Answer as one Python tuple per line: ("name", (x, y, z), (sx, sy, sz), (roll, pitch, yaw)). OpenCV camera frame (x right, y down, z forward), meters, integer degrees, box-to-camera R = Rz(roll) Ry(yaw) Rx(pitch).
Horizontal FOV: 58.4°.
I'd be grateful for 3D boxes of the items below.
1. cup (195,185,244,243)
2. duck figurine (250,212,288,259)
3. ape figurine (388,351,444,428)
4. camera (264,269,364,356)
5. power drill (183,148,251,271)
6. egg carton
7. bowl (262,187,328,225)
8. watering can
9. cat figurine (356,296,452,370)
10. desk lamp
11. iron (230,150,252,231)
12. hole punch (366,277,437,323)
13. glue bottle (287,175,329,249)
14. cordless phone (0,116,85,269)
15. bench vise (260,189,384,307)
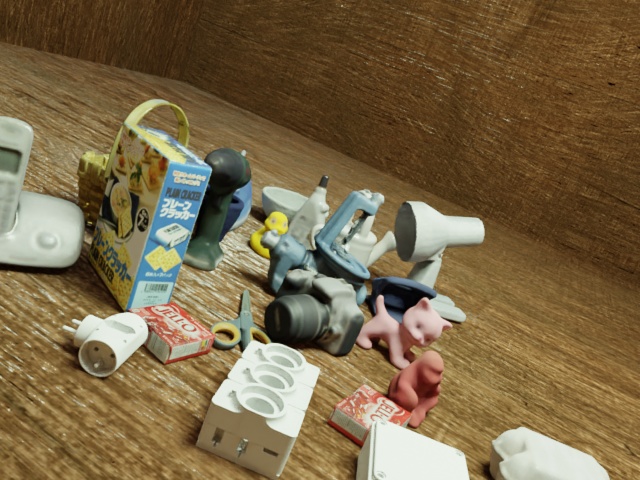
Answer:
("cup", (-0.208, -0.048, 1.098), (0.092, 0.095, 0.117), (6, 22, -43))
("duck figurine", (-0.095, -0.017, 1.161), (0.078, 0.086, 0.104), (16, 17, -18))
("ape figurine", (0.135, 0.191, 0.766), (0.078, 0.092, 0.076), (12, 18, -29))
("camera", (-0.021, 0.098, 0.851), (0.137, 0.101, 0.142), (3, 24, -48))
("power drill", (-0.176, -0.060, 0.972), (0.075, 0.208, 0.229), (21, 16, -2))
("egg carton", (0.275, 0.287, 0.675), (0.150, 0.069, 0.107), (22, 16, 2))
("bowl", (-0.068, -0.062, 1.362), (0.167, 0.075, 0.167), (20, 16, -6))
("watering can", (0.066, -0.004, 1.128), (0.173, 0.194, 0.100), (6, 22, -44))
("cat figurine", (0.136, 0.135, 0.905), (0.127, 0.118, 0.067), (27, 17, 18))
("desk lamp", (0.232, 0.038, 1.173), (0.204, 0.213, 0.117), (16, 17, -19))
("iron", (-0.198, -0.111, 1.233), (0.119, 0.141, 0.258), (20, 16, -7))
("hole punch", (0.150, 0.102, 1.079), (0.109, 0.091, 0.101), (18, 16, -13))
("glue bottle", (-0.015, -0.059, 1.243), (0.078, 0.173, 0.037), (27, 17, 18))
("cordless phone", (-0.376, -0.058, 0.746), (0.148, 0.185, 0.093), (10, 20, -36))
("bench vise", (0.014, 0.009, 0.974), (0.208, 0.220, 0.121), (10, 19, -35))
